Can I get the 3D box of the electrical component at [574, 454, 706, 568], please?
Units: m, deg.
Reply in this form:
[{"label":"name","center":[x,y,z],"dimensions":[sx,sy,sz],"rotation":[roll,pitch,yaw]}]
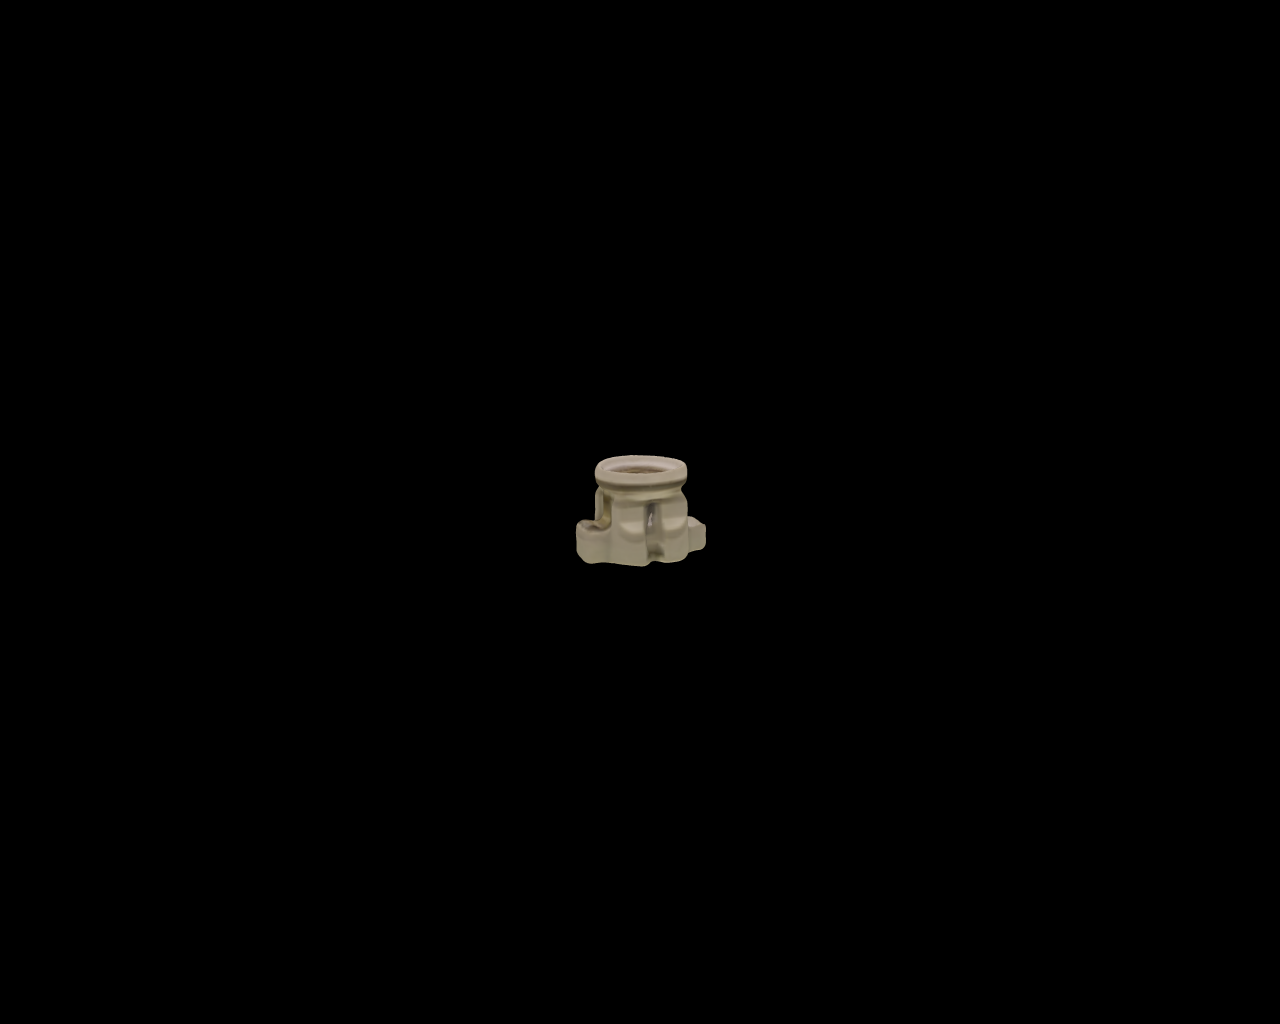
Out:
[{"label":"electrical component","center":[0.001,-0.003,0.650],"dimensions":[0.078,0.057,0.058],"rotation":[-5,16,-18]}]
